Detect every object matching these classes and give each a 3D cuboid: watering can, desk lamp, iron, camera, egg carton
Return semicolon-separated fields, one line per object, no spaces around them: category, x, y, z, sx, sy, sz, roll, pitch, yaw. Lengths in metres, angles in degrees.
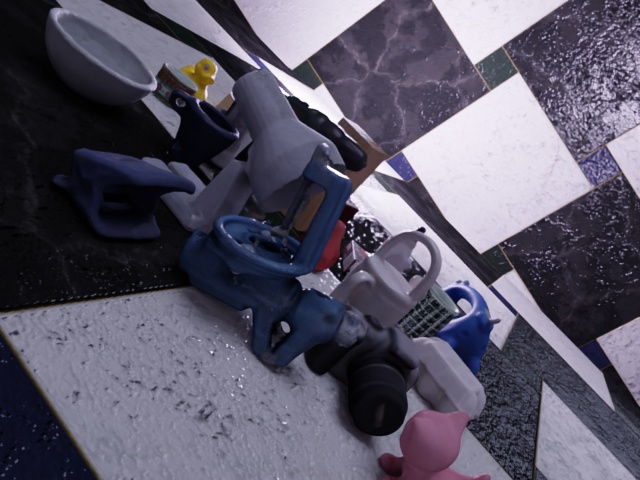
watering can;0.096;0.067;0.832;0.101;0.194;0.173;47;17;11
desk lamp;-0.098;-0.099;0.747;0.203;0.213;0.118;48;17;14
iron;0.272;0.145;1.150;0.119;0.141;0.258;38;17;-19
camera;0.063;0.158;0.697;0.143;0.100;0.137;40;17;-11
egg carton;0.195;0.221;0.909;0.150;0.069;0.108;52;18;26

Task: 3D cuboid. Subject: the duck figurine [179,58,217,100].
duck figurine;-0.254;-0.346;1.208;0.078;0.086;0.104;24;25;-49

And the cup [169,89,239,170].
cup;-0.197;-0.164;0.881;0.118;0.095;0.091;38;17;-19

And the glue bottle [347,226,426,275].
glue bottle;0.121;0.040;0.995;0.078;0.173;0.037;42;16;-8

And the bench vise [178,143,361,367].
bench vise;-0.021;0.015;0.636;0.208;0.219;0.121;39;17;-17

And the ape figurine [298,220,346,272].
ape figurine;0.009;0.003;0.962;0.078;0.092;0.076;41;16;-10

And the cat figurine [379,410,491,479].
cat figurine;0.127;0.238;0.620;0.128;0.117;0.067;42;16;-8

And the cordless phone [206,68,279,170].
cordless phone;-0.113;-0.195;0.995;0.148;0.185;0.094;24;25;-49

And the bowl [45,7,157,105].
bowl;-0.324;-0.247;0.820;0.168;0.074;0.167;40;17;-14

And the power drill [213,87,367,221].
power drill;-0.065;-0.131;0.913;0.229;0.208;0.076;47;17;11

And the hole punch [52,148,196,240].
hole punch;-0.207;-0.063;0.615;0.101;0.091;0.109;49;17;16
